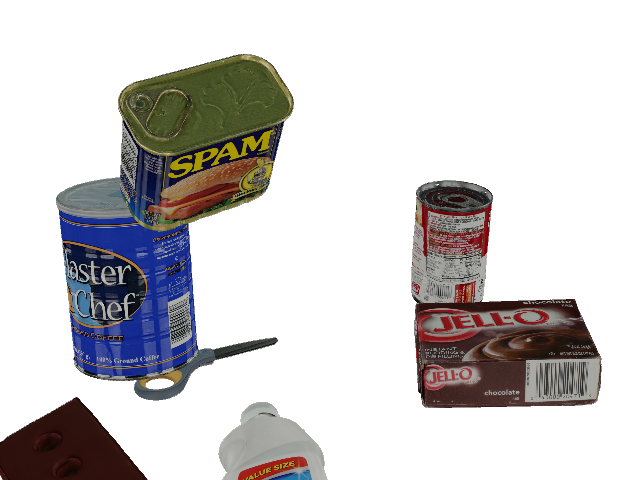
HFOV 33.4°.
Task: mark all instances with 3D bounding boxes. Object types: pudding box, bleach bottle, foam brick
[{"bbox_3d":[0.119,0.072,0.701,0.113,0.039,0.090,0,22,2],"label":"pudding box"},{"bbox_3d":[-0.037,0.202,0.725,0.102,0.068,0.251,-7,32,-6],"label":"bleach bottle"},{"bbox_3d":[-0.119,0.128,0.528,0.052,0.051,0.078,-30,42,-25],"label":"foam brick"}]

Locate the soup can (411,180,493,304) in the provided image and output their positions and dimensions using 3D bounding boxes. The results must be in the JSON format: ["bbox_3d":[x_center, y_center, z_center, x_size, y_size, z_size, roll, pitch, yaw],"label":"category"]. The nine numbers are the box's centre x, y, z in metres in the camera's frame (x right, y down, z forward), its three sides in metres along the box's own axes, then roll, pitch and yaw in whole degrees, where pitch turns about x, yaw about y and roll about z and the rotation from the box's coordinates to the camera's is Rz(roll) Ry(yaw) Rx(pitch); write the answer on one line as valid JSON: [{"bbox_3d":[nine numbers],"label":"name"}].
[{"bbox_3d":[0.117,0.005,0.961,0.068,0.102,0.068,1,24,0],"label":"soup can"}]

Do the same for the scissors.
[{"bbox_3d":[-0.128,0.137,1.160,0.201,0.016,0.096,-2,27,-21],"label":"scissors"}]

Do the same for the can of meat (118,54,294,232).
[{"bbox_3d":[-0.074,-0.058,0.660,0.102,0.057,0.084,-20,-28,-24],"label":"can of meat"}]

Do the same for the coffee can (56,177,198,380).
[{"bbox_3d":[-0.154,0.028,0.860,0.103,0.140,0.103,-2,17,0],"label":"coffee can"}]
